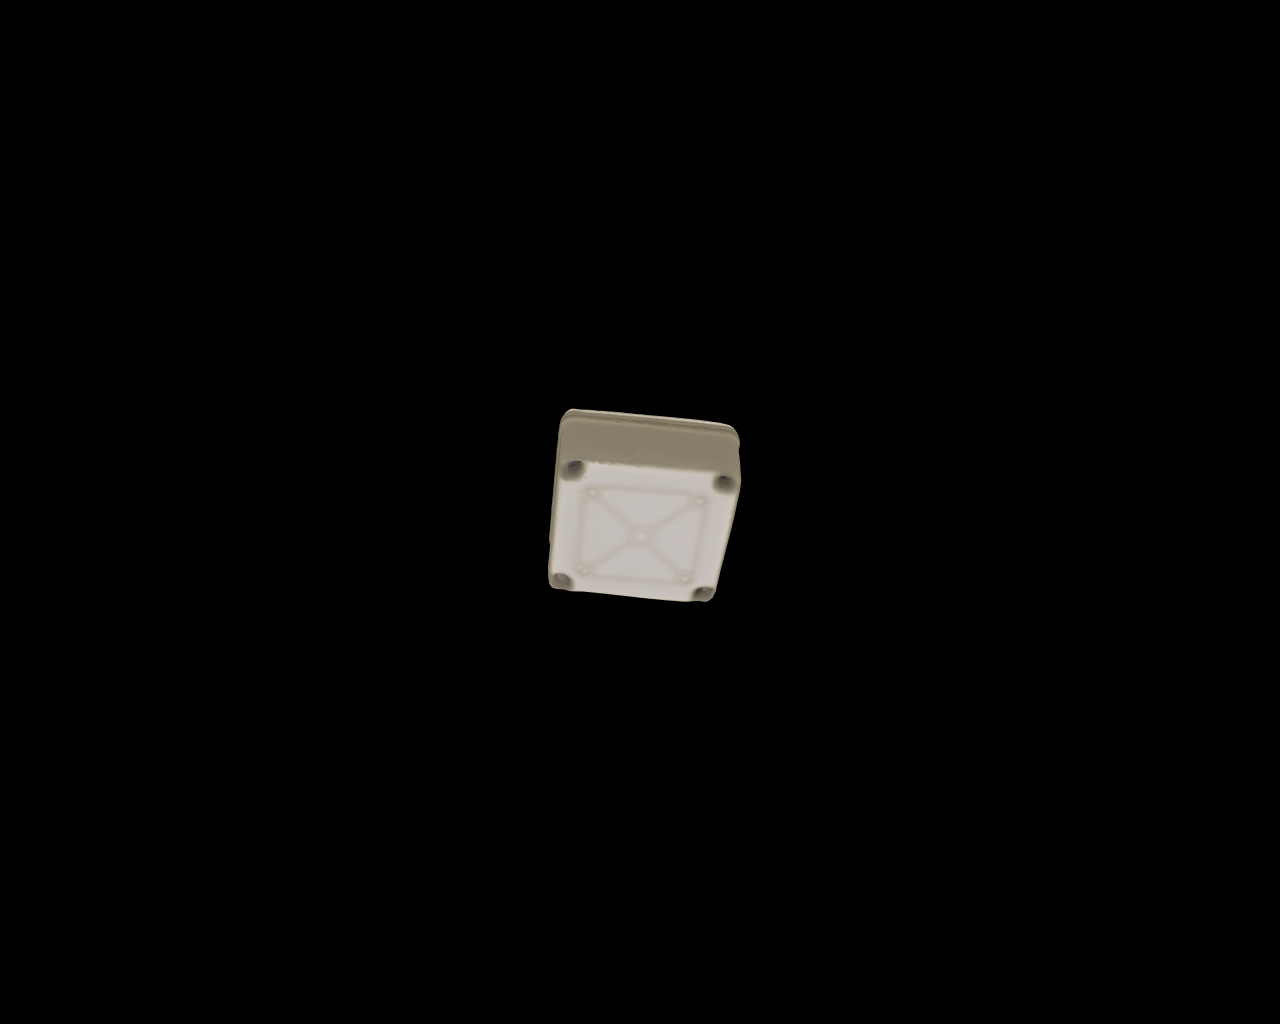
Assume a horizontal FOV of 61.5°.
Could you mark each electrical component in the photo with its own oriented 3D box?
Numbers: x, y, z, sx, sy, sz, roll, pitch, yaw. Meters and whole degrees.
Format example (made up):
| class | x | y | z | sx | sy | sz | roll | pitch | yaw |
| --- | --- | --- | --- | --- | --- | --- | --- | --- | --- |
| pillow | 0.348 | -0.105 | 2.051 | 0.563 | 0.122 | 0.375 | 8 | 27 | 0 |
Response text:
| class | x | y | z | sx | sy | sz | roll | pitch | yaw |
| --- | --- | --- | --- | --- | --- | --- | --- | --- | --- |
| electrical component | 0.001 | -0.003 | 0.650 | 0.109 | 0.108 | 0.056 | 5 | 40 | -4 |
